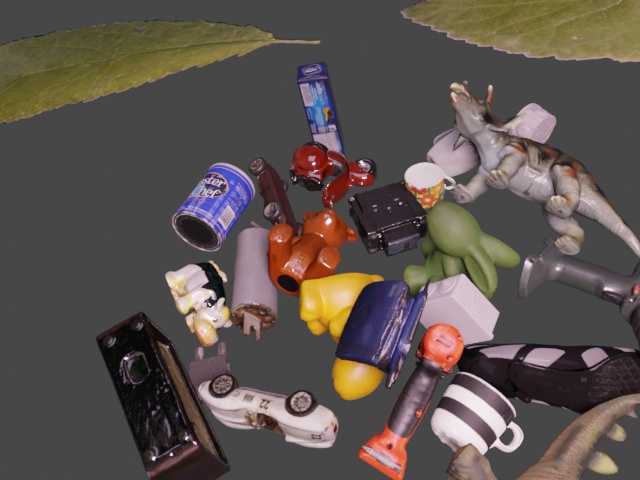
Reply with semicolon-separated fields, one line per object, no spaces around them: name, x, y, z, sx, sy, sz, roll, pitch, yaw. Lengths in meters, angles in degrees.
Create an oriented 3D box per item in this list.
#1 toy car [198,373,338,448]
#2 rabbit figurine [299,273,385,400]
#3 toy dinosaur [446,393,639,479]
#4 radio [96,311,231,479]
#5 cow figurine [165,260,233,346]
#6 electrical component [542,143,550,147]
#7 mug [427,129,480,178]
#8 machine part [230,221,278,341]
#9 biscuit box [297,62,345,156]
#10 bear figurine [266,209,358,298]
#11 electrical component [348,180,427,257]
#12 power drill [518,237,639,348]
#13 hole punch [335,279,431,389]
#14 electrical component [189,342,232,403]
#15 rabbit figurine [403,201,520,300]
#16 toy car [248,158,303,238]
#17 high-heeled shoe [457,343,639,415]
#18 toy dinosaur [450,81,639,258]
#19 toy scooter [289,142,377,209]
toy car;-0.074;0.232;0.727;0.202;0.073;0.056;6;48;19
rabbit figurine;0.055;0.142;0.778;0.162;0.121;0.173;-5;60;-4
toy dinosaur;0.213;0.317;0.564;0.199;0.105;0.471;30;69;26
radio;-0.211;0.213;0.716;0.073;0.131;0.230;-31;57;-11
cow figurine;-0.185;0.101;0.885;0.098;0.068;0.168;-26;45;-19
electrical component;0.395;-0.139;0.988;0.119;0.047;0.075;21;56;32
mug;0.255;-0.173;1.032;0.107;0.080;0.110;-30;50;-5
machine part;-0.107;0.062;0.896;0.079;0.079;0.243;-9;45;5
biscuit box;0.005;-0.251;1.078;0.059;0.202;0.063;-8;45;8
bear figurine;-0.003;0.000;0.881;0.120;0.131;0.196;29;48;9
electrical component;0.123;-0.034;0.941;0.115;0.058;0.134;-20;49;-6
power drill;0.387;0.070;0.734;0.208;0.085;0.232;13;31;37
hole punch;0.078;0.110;0.676;0.092;0.115;0.142;25;71;10
electrical component;-0.166;0.200;0.816;0.063;0.021;0.094;-12;45;1
rabbit figurine;0.199;0.025;0.792;0.159;0.170;0.121;29;60;34
toy car;-0.085;-0.074;1.012;0.053;0.089;0.202;-32;46;11
high-heeled shoe;0.314;0.169;0.720;0.249;0.086;0.145;-4;12;-15
toy dinosaur;0.364;-0.106;0.888;0.405;0.131;0.192;32;61;5
toy scooter;0.010;-0.121;1.046;0.184;0.075;0.135;19;56;22
